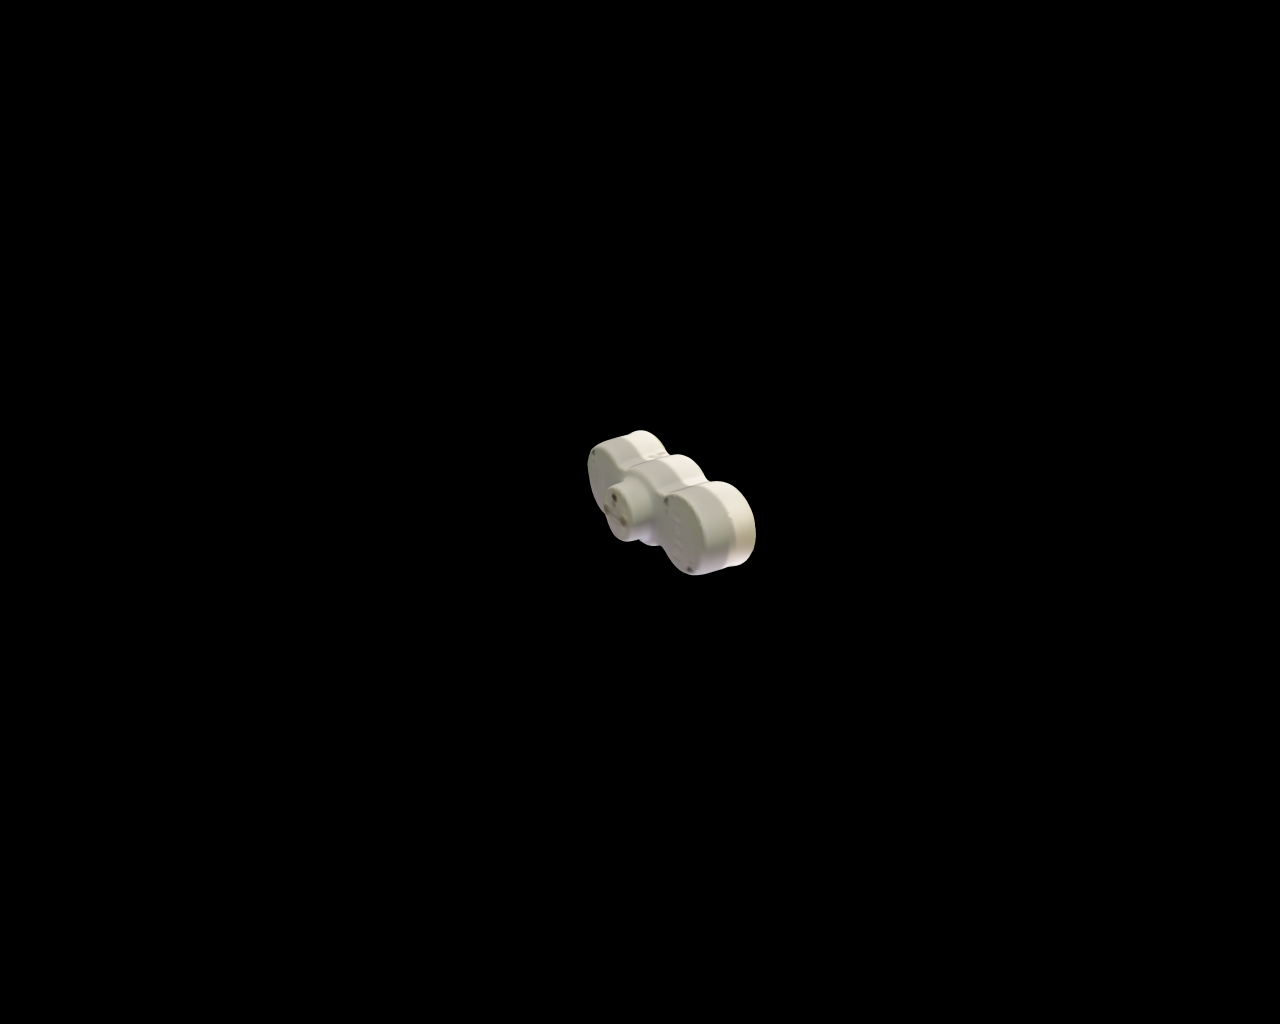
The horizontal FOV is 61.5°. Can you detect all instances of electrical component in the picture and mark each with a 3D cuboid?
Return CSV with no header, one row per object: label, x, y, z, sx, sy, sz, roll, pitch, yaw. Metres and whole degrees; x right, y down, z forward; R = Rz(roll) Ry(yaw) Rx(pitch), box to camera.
electrical component,0.001,-0.003,0.650,0.074,0.052,0.138,-16,31,-28
